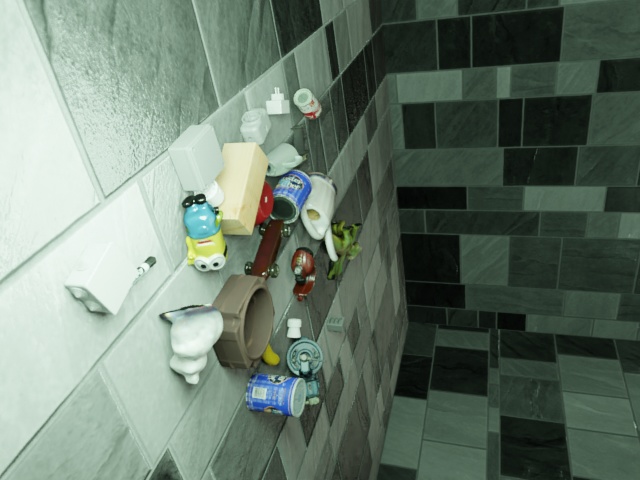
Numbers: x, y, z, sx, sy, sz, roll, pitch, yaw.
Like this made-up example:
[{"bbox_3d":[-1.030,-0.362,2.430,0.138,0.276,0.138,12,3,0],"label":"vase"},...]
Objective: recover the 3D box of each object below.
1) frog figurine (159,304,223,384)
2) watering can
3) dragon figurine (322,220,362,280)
[{"bbox_3d":[-0.254,0.215,1.054,0.137,0.123,0.160,112,-32,-89],"label":"frog figurine"},{"bbox_3d":[0.005,-0.091,1.808,0.340,0.104,0.229,58,37,-48],"label":"watering can"},{"bbox_3d":[0.077,0.049,2.080,0.414,0.122,0.240,-22,120,-61],"label":"dragon figurine"}]
